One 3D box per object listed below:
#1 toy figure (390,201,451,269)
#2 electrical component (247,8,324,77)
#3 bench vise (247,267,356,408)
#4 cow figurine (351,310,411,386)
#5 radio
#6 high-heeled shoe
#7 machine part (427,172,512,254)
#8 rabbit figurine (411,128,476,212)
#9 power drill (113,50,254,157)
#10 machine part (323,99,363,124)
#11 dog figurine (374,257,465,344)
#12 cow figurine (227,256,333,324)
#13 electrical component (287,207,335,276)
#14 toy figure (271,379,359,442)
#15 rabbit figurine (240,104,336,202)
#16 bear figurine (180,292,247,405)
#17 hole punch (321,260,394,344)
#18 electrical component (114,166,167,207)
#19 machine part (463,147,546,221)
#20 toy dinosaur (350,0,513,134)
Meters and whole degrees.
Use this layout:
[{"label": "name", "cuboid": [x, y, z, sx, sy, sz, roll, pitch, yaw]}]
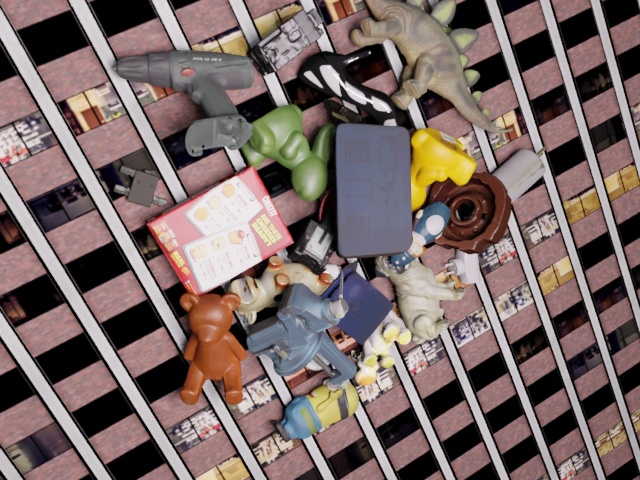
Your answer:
[{"label": "toy figure", "cuboid": [0.193, -0.009, 1.047, 0.064, 0.057, 0.154, 38, 75, 13]}, {"label": "electrical component", "cuboid": [-0.058, -0.353, 0.953, 0.134, 0.115, 0.058, -41, 112, -8]}, {"label": "bench vise", "cuboid": [-0.007, 0.189, 0.985, 0.224, 0.129, 0.240, -33, 114, 19]}, {"label": "cow figurine", "cuboid": [0.113, 0.218, 1.115, 0.068, 0.098, 0.167, 19, 115, -25]}, {"label": "radio", "cuboid": [0.091, -0.084, 0.937, 0.131, 0.073, 0.229, -1, 87, -1]}, {"label": "high-heeled shoe", "cuboid": [0.065, -0.254, 1.040, 0.145, 0.086, 0.248, -18, 122, 16]}, {"label": "machine part", "cuboid": [0.297, -0.056, 1.085, 0.056, 0.180, 0.179, 20, 93, -51]}, {"label": "rabbit figurine", "cuboid": [0.196, -0.126, 1.058, 0.162, 0.122, 0.173, 8, 131, -30]}, {"label": "power drill", "cuboid": [-0.212, -0.237, 0.901, 0.232, 0.207, 0.085, -11, 143, -20]}, {"label": "machine part", "cuboid": [0.066, -0.214, 1.005, 0.138, 0.084, 0.039, 34, 89, -39]}, {"label": "dog figurine", "cuboid": [0.176, 0.110, 1.119, 0.190, 0.121, 0.172, 26, 87, -5]}, {"label": "cow figurine", "cuboid": [-0.084, 0.093, 1.024, 0.195, 0.086, 0.127, -4, 139, -31]}, {"label": "electrical component", "cuboid": [-0.002, -0.003, 1.000, 0.075, 0.048, 0.119, 29, 64, -12]}, {"label": "toy figure", "cuboid": [-0.006, 0.349, 1.099, 0.180, 0.082, 0.089, -31, 118, -15]}, {"label": "rabbit figurine", "cuboid": [-0.044, -0.153, 0.990, 0.159, 0.121, 0.170, -37, 93, -31]}, {"label": "bear figurine", "cuboid": [-0.193, 0.190, 0.962, 0.120, 0.132, 0.195, 2, 133, -4]}, {"label": "hole punch", "cuboid": [0.069, 0.130, 1.067, 0.142, 0.092, 0.115, -49, 125, -1]}, {"label": "electrical component", "cuboid": [-0.316, -0.094, 0.962, 0.094, 0.021, 0.063, 19, 92, -19]}, {"label": "machine part", "cuboid": [0.395, -0.115, 1.151, 0.243, 0.079, 0.079, -41, 108, -7]}, {"label": "toy dinosaur", "cuboid": [0.218, -0.352, 1.046, 0.198, 0.105, 0.470, -45, 113, -10]}]
